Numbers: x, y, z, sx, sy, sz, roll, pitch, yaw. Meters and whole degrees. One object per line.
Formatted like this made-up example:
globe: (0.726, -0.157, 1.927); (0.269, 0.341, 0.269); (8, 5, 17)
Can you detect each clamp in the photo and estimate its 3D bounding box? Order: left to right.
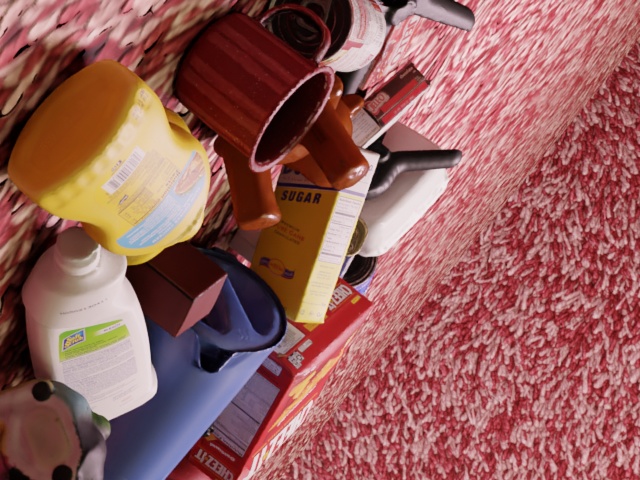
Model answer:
clamp: (0.062, -0.104, 1.208); (0.171, 0.120, 0.039); (-24, 153, -18)
clamp: (0.073, -0.213, 0.946); (0.164, 0.036, 0.210); (-30, 154, -13)

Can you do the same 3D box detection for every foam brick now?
foam brick: (-0.128, 0.034, 0.909); (0.052, 0.078, 0.051); (-37, 159, -50)

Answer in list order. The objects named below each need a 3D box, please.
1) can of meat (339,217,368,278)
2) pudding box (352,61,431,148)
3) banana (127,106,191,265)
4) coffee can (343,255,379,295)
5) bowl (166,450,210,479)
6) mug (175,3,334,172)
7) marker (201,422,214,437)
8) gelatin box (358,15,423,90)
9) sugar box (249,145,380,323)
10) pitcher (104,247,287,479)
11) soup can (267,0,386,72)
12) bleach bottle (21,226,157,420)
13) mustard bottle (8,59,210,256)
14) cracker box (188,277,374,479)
can of meat: (-0.008, 0.001, 1.193); (0.057, 0.102, 0.084); (-64, 179, -36)
pudding box: (0.056, -0.131, 1.130); (0.089, 0.039, 0.114); (-42, 180, -32)
banana: (-0.124, -0.037, 0.815); (0.069, 0.037, 0.198); (-40, 164, -42)
coffee can: (0.016, 0.048, 1.412); (0.102, 0.103, 0.140); (-46, 166, -25)
bowl: (-0.181, 0.256, 1.238); (0.162, 0.162, 0.055); (88, 18, -71)
mug: (-0.042, -0.119, 0.768); (0.117, 0.081, 0.093); (-52, 168, 5)
marker: (-0.120, 0.149, 1.122); (0.020, 0.020, 0.121); (110, -19, -56)
gelatin box: (0.067, -0.199, 1.055); (0.073, 0.030, 0.089); (-38, 162, -48)
sugar box: (-0.011, -0.015, 1.041); (0.048, 0.093, 0.176); (8, 102, -42)
pitcher: (-0.144, 0.127, 1.043); (0.148, 0.145, 0.243); (-12, 144, -52)
soup can: (0.008, -0.169, 0.839); (0.068, 0.068, 0.102); (-55, 168, 15)
bleach bottle: (-0.177, 0.065, 0.832); (0.102, 0.068, 0.251); (-24, 155, -23)
mustard bottle: (-0.121, -0.039, 0.703); (0.096, 0.058, 0.191); (-51, 158, -4)
cracker box: (-0.043, 0.157, 1.169); (0.163, 0.072, 0.214); (-37, 160, -49)
